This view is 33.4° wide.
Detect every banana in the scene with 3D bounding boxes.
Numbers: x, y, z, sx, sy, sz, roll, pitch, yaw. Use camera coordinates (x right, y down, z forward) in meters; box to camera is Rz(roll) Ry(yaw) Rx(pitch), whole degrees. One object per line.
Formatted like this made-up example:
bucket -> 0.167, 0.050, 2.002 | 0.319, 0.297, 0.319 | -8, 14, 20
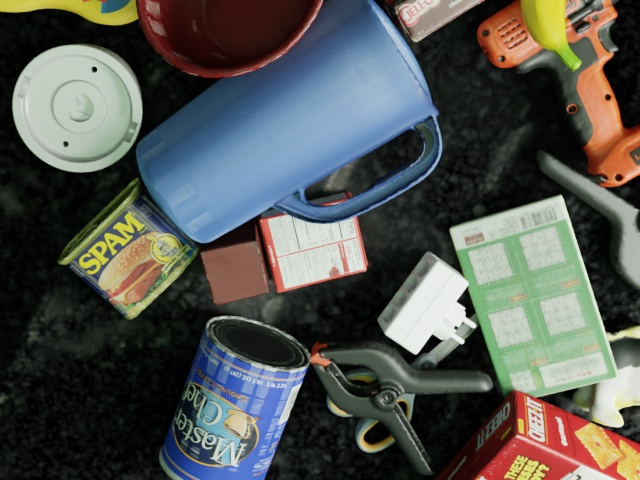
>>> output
banana -> 0.209, -0.239, 0.871 | 0.069, 0.037, 0.198 | 19, 93, 6

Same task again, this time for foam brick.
foam brick -> -0.077, 0.018, 0.962 | 0.051, 0.078, 0.053 | -13, 107, -1

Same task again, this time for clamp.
clamp -> 0.294, -0.023, 0.988 | 0.164, 0.036, 0.210 | -15, 105, 2
clamp -> 0.074, 0.137, 1.008 | 0.171, 0.039, 0.120 | 36, 101, -11

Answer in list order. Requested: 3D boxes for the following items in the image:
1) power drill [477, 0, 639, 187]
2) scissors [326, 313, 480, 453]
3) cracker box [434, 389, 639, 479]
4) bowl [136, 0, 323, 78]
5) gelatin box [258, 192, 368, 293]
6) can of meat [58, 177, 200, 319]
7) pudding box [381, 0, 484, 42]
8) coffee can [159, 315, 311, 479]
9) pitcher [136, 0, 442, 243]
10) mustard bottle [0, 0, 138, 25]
power drill -> 0.255, -0.155, 0.921 | 0.184, 0.057, 0.187 | -32, 92, 7
scissors -> 0.082, 0.117, 1.032 | 0.096, 0.016, 0.202 | 29, 103, -11
cracker box -> 0.236, 0.253, 1.032 | 0.213, 0.072, 0.164 | 25, 125, -10
bowl -> -0.062, -0.197, 0.844 | 0.162, 0.055, 0.162 | -4, 78, 17
gelatin box -> -0.006, 0.001, 0.984 | 0.089, 0.030, 0.073 | -14, 107, -3
can of meat -> -0.170, 0.009, 0.966 | 0.102, 0.057, 0.084 | -42, 107, 10
pudding box -> 0.110, -0.214, 0.893 | 0.113, 0.090, 0.039 | -30, 108, 5
coffee can -> -0.080, 0.155, 0.991 | 0.102, 0.103, 0.140 | 18, 105, -8
pitcher -> -0.025, -0.092, 0.903 | 0.243, 0.149, 0.145 | -32, 134, 11
mustard bottle -> -0.189, -0.230, 0.889 | 0.191, 0.058, 0.096 | 6, 100, -5
